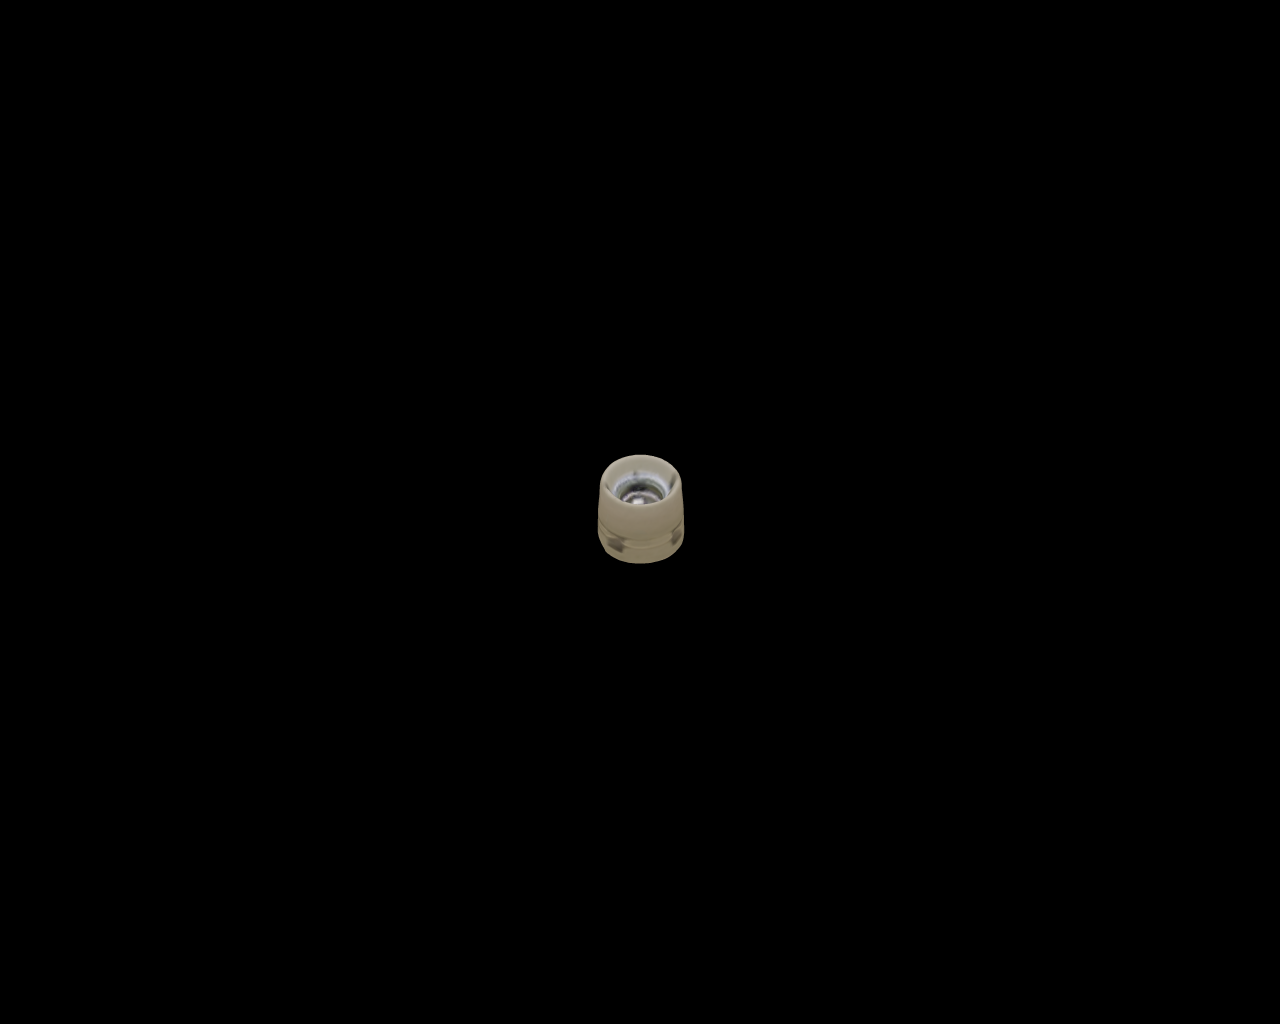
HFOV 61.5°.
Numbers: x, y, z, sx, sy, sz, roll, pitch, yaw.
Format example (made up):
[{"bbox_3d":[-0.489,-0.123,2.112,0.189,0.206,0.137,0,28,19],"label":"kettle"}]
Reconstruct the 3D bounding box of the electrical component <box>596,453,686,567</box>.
[{"bbox_3d":[0.001,-0.003,0.650,0.055,0.047,0.055,0,43,0],"label":"electrical component"}]
